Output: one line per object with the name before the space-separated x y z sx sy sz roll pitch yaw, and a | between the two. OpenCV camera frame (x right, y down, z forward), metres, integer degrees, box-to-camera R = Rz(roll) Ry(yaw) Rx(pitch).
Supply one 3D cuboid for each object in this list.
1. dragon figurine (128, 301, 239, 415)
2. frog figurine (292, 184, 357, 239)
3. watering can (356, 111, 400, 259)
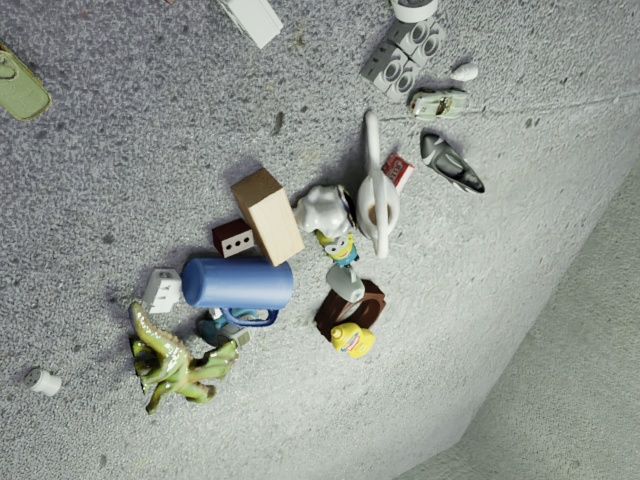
dragon figurine | -0.313 0.275 1.216 0.244 0.400 0.124 -10 42 -24
frog figurine | 0.004 -0.064 1.268 0.158 0.135 0.125 -18 24 18
watering can | 0.139 -0.125 1.280 0.104 0.350 0.223 -3 -9 0
